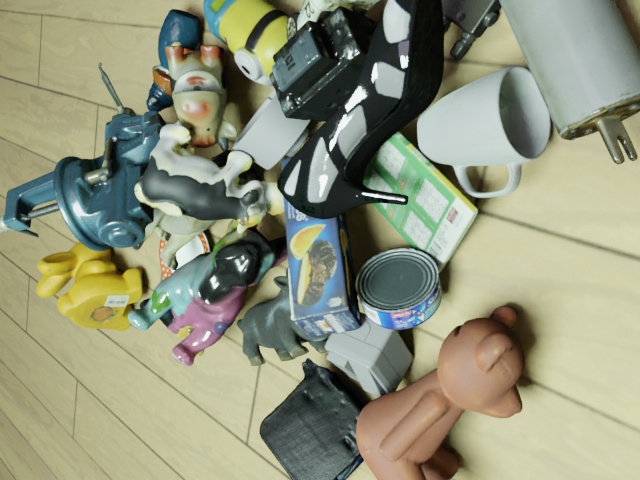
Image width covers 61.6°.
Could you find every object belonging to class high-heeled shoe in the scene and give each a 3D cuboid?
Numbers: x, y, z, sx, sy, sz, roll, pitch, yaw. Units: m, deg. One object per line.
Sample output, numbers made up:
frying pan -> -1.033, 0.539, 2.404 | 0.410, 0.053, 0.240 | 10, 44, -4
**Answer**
high-heeled shoe -> 0.029, -0.135, 0.499 | 0.145, 0.086, 0.248 | 14, 109, 28

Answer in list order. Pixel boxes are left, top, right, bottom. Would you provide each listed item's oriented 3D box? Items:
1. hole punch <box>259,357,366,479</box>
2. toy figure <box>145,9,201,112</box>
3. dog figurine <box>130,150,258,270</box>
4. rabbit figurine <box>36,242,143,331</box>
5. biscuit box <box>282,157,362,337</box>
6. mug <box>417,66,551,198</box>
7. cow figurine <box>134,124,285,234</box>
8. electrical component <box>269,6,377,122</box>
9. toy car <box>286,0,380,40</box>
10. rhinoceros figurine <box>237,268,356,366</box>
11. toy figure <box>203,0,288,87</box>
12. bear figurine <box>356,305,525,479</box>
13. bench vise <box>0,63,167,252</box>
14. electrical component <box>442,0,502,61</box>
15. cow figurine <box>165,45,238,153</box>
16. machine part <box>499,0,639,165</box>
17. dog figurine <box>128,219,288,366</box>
hole punch -> 0.009, 0.230, 0.651 | 0.116, 0.092, 0.142 | -45, 61, 1
toy figure -> -0.218, -0.256, 0.792 | 0.058, 0.064, 0.154 | 26, 116, 4
dog figurine -> -0.186, -0.076, 0.763 | 0.190, 0.121, 0.172 | -39, 64, 7
rabbit figurine -> -0.405, 0.068, 0.940 | 0.173, 0.162, 0.121 | 64, 142, 37
biscuit box -> -0.001, -0.002, 0.584 | 0.059, 0.062, 0.203 | -14, 60, 12
mug -> 0.147, -0.094, 0.501 | 0.107, 0.081, 0.109 | -2, 98, 54
cow figurine -> -0.118, -0.054, 0.615 | 0.068, 0.167, 0.098 | 127, 164, -56
electrical component -> 0.016, -0.176, 0.560 | 0.115, 0.134, 0.058 | -35, 72, 39
toy car -> 0.021, -0.243, 0.546 | 0.201, 0.073, 0.056 | 134, 126, -63
rhinoceros figurine -> -0.026, 0.090, 0.668 | 0.190, 0.073, 0.112 | -33, 64, 39
toy figure -> -0.088, -0.271, 0.671 | 0.089, 0.082, 0.180 | -48, 63, 33
bear figurine -> 0.133, 0.163, 0.513 | 0.196, 0.120, 0.132 | -41, 85, 21
bench vise -> -0.296, -0.073, 0.671 | 0.241, 0.128, 0.224 | -18, 65, 6
electrical component -> 0.144, -0.228, 0.520 | 0.063, 0.021, 0.094 | 47, 120, 26
cow figurine -> -0.154, -0.182, 0.685 | 0.195, 0.085, 0.127 | -116, 20, -68
machine part -> 0.203, -0.174, 0.442 | 0.079, 0.079, 0.243 | -28, 76, 38
dog figurine -> -0.131, 0.051, 0.716 | 0.108, 0.191, 0.219 | 45, 90, -4
